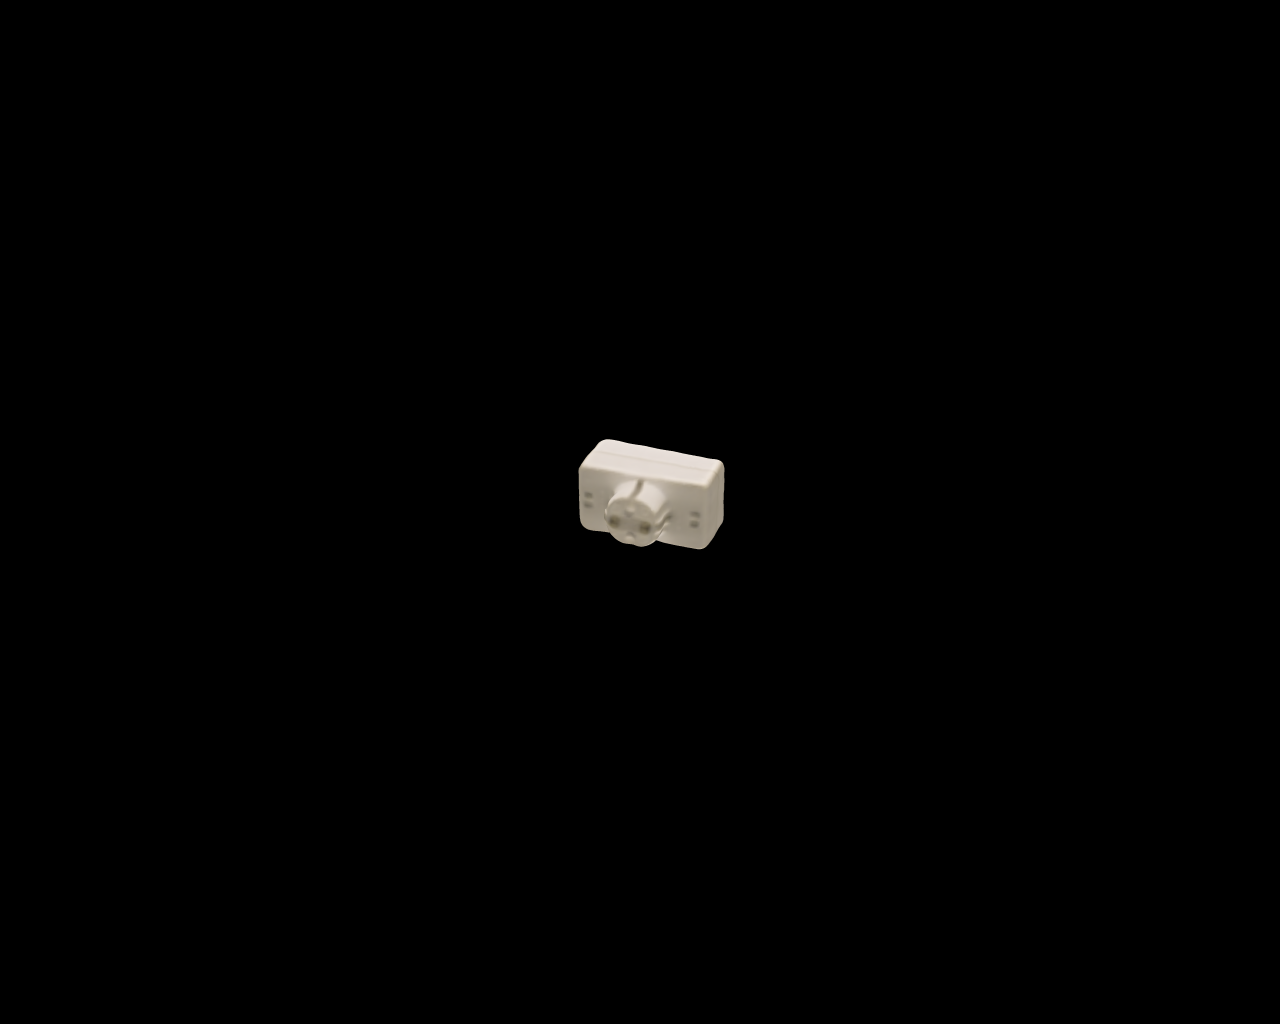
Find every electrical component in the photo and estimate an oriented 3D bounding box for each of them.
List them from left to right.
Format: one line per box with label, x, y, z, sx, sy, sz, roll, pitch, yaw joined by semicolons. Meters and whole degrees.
electrical component;0.001;-0.003;0.650;0.083;0.047;0.076;11;32;18
